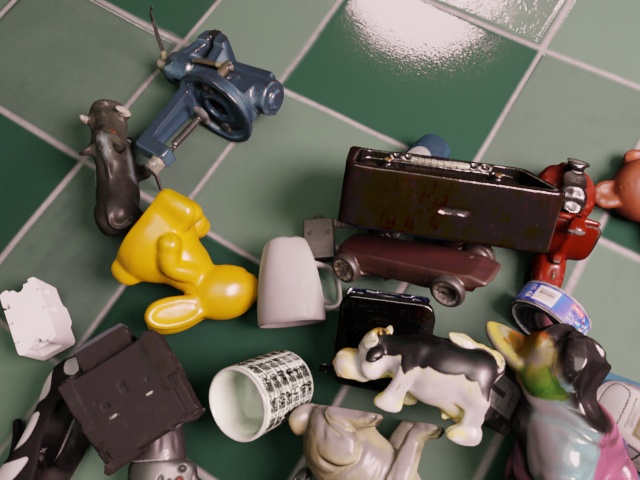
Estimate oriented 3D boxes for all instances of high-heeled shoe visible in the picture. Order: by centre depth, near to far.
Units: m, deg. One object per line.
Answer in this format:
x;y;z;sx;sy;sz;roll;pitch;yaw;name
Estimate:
-0.276;0.222;0.614;0.249;0.086;0.145;-34;53;8;high-heeled shoe

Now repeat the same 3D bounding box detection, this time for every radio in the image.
0.139;-0.052;0.613;0.230;0.131;0.073;9;110;0;radio

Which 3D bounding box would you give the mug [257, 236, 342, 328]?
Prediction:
-0.027;0.050;0.663;0.109;0.081;0.107;-5;78;-15;mug

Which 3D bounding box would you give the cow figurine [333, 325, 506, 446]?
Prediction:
0.096;0.128;0.550;0.168;0.068;0.098;19;101;22;cow figurine

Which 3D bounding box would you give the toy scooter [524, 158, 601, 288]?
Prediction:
0.291;-0.027;0.641;0.075;0.135;0.184;13;70;11;toy scooter

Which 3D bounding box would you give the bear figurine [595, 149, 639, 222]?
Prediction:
0.445;-0.039;0.638;0.120;0.132;0.196;-37;77;-16;bear figurine

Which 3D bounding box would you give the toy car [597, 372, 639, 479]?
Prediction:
0.340;0.199;0.569;0.162;0.102;0.109;34;75;14;toy car

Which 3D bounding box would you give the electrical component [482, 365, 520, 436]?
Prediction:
0.177;0.156;0.596;0.119;0.048;0.075;44;72;-27;electrical component

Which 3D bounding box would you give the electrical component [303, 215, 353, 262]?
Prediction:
-0.001;-0.002;0.716;0.094;0.021;0.063;-5;69;4;electrical component

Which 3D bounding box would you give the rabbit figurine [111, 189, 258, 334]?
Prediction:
-0.160;0.042;0.668;0.173;0.122;0.162;34;67;-4;rabbit figurine

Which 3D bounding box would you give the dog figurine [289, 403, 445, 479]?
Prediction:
0.039;0.276;0.556;0.172;0.121;0.190;9;72;9;dog figurine

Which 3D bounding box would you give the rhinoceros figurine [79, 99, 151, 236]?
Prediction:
-0.282;-0.095;0.730;0.073;0.112;0.190;-10;77;3;rhinoceros figurine

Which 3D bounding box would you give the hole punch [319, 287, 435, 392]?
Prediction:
0.076;0.115;0.642;0.142;0.092;0.115;7;98;5;hole punch

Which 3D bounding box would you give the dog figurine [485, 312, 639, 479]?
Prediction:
0.229;0.187;0.546;0.108;0.191;0.219;-4;63;-23;dog figurine

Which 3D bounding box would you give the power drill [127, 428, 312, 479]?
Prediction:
-0.115;0.278;0.591;0.207;0.086;0.232;5;69;2;power drill

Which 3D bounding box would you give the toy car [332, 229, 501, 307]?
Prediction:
0.107;0.029;0.627;0.202;0.053;0.089;11;35;39;toy car

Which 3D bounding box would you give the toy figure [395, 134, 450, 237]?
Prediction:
0.113;-0.073;0.717;0.154;0.057;0.064;-52;35;-12;toy figure

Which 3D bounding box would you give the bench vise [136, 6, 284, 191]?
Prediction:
-0.180;-0.191;0.752;0.224;0.128;0.240;28;67;13;bench vise

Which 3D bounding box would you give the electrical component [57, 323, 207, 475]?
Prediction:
-0.205;0.161;0.578;0.115;0.058;0.134;-33;79;-15;electrical component
